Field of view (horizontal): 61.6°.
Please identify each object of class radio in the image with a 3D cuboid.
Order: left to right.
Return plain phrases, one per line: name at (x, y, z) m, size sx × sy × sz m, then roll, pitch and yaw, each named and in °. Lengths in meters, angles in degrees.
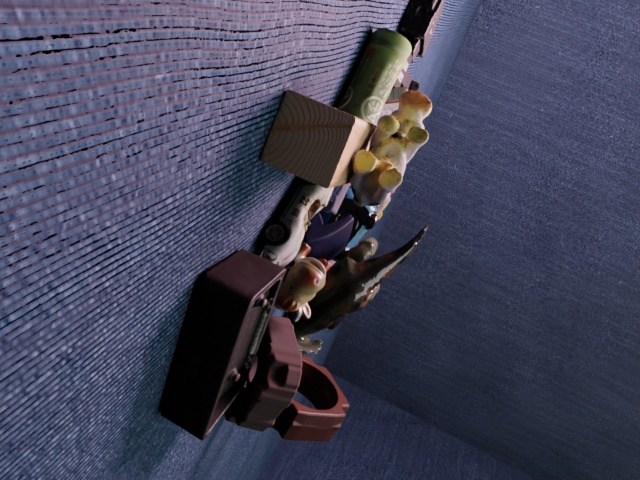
radio at (-0.125, 0.132, 0.705) m, size 0.229 × 0.073 × 0.131 m, roll -67°, pitch 170°, yaw 24°

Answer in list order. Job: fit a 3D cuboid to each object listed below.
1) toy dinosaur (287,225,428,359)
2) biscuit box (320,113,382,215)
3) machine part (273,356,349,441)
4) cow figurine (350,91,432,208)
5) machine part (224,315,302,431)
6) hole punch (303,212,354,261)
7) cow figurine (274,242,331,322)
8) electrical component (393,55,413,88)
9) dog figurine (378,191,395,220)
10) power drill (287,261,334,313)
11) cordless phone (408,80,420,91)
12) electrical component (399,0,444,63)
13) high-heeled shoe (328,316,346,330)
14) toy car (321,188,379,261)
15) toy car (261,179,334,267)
toy dinosaur at (0.024, 0.109, 1.002) m, size 0.405 × 0.131 × 0.192 m, roll -44°, pitch -176°, yaw 28°
biscuit box at (0.039, -0.145, 0.933) m, size 0.202 × 0.059 × 0.063 m, roll -65°, pitch 172°, yaw 0°
machine part at (-0.053, 0.348, 1.201) m, size 0.201 × 0.201 × 0.087 m, roll 15°, pitch 111°, yaw -35°
cow figurine at (0.098, -0.121, 0.728) m, size 0.167 × 0.068 × 0.098 m, roll -57°, pitch 174°, yaw -24°
machine part at (-0.098, 0.202, 0.836) m, size 0.179 × 0.056 × 0.179 m, roll -37°, pitch -138°, yaw 43°
hole punch at (-0.002, -0.003, 1.006) m, size 0.116 × 0.092 × 0.142 m, roll -55°, pitch 171°, yaw -31°
cow figurine at (-0.045, 0.073, 0.880) m, size 0.127 × 0.085 × 0.195 m, roll -56°, pitch -172°, yaw -22°
electrical component at (0.135, -0.315, 0.985) m, size 0.074 × 0.048 × 0.119 m, roll -66°, pitch 160°, yaw 7°
dog figurine at (0.130, -0.114, 1.393) m, size 0.219 × 0.108 × 0.191 m, roll 76°, pitch 39°, yaw -80°
power drill at (-0.032, 0.138, 1.229) m, size 0.232 × 0.086 × 0.207 m, roll -66°, pitch 168°, yaw -4°
cordless phone at (0.135, -0.272, 1.129) m, size 0.184 × 0.089 × 0.146 m, roll -124°, pitch -130°, yaw -84°
electrical component at (0.199, -0.430, 1.077) m, size 0.134 × 0.058 × 0.115 m, roll -65°, pitch 169°, yaw 2°
high-heeled shoe at (0.027, 0.136, 1.372) m, size 0.249 × 0.086 × 0.145 m, roll -159°, pitch -91°, yaw -77°
toy car at (0.048, -0.039, 1.148) m, size 0.161 × 0.109 × 0.103 m, roll -58°, pitch -170°, yaw 12°
toy car at (-0.032, -0.039, 0.827) m, size 0.202 × 0.056 × 0.073 m, roll -61°, pitch 170°, yaw -23°
